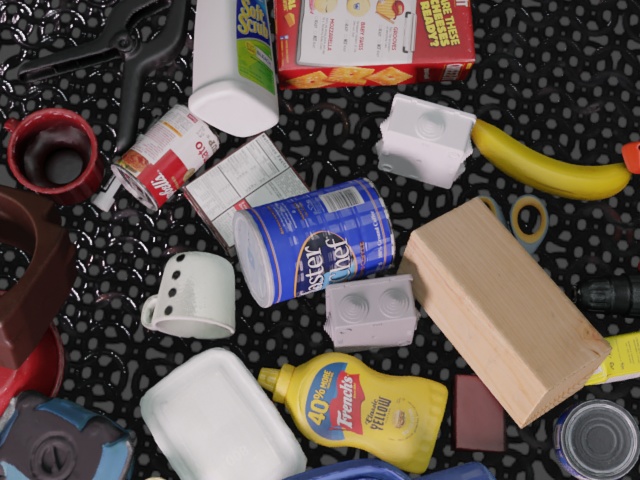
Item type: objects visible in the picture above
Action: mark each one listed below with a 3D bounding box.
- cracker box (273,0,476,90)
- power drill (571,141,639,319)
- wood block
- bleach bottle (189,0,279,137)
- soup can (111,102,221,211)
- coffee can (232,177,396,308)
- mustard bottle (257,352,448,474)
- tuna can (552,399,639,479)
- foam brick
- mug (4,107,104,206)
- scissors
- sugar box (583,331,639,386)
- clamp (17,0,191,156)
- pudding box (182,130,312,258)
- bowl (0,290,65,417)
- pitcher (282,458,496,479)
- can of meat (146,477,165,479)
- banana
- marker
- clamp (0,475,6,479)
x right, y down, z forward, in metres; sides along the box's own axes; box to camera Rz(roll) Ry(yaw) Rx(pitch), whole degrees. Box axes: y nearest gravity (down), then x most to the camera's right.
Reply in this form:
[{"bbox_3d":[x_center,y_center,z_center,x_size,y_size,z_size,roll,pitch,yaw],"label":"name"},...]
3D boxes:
[{"bbox_3d":[0.055,-0.257,1.184,0.213,0.072,0.164,-3,79,-2],"label":"cracker box"},{"bbox_3d":[0.356,-0.009,1.124,0.184,0.057,0.187,1,90,-7],"label":"power drill"},{"bbox_3d":[0.180,0.070,1.072,0.090,0.090,0.206,-27,65,-24],"label":"wood block"},{"bbox_3d":[-0.097,-0.243,1.156,0.068,0.102,0.251,-18,64,29],"label":"bleach bottle"},{"bbox_3d":[-0.164,-0.090,1.143,0.068,0.068,0.102,41,74,8],"label":"soup can"},{"bbox_3d":[-0.007,0.001,1.097,0.140,0.103,0.103,-16,78,-17],"label":"coffee can"},{"bbox_3d":[0.028,0.168,1.097,0.191,0.058,0.096,17,83,4],"label":"mustard bottle"},{"bbox_3d":[0.286,0.207,1.103,0.086,0.034,0.086,0,78,0],"label":"tuna can"},{"bbox_3d":[0.162,0.180,1.099,0.051,0.053,0.078,2,76,0],"label":"foam brick"},{"bbox_3d":[-0.287,-0.091,1.139,0.117,0.081,0.093,32,79,6],"label":"mug"},{"bbox_3d":[0.226,0.037,1.149,0.096,0.016,0.202,-24,79,-5],"label":"scissors"},{"bbox_3d":[0.359,0.111,1.094,0.176,0.093,0.048,-12,79,-4],"label":"sugar box"},{"bbox_3d":[-0.225,-0.212,1.189,0.165,0.036,0.210,29,76,12],"label":"clamp"},{"bbox_3d":[-0.078,-0.050,1.155,0.113,0.039,0.090,-35,80,-9],"label":"pudding box"},{"bbox_3d":[-0.350,0.127,1.106,0.162,0.055,0.162,0,77,-1],"label":"bowl"},{"bbox_3d":[0.061,0.292,1.033,0.242,0.149,0.145,-17,60,-8],"label":"pitcher"},{"bbox_3d":[-0.174,0.284,1.057,0.057,0.084,0.102,43,81,9],"label":"can of meat"},{"bbox_3d":[0.253,-0.082,1.167,0.198,0.037,0.069,13,57,1],"label":"banana"},{"bbox_3d":[-0.208,-0.086,1.171,0.020,0.020,0.121,30,79,6],"label":"marker"},{"bbox_3d":[-0.342,0.315,1.073,0.120,0.039,0.171,39,80,6],"label":"clamp"}]
